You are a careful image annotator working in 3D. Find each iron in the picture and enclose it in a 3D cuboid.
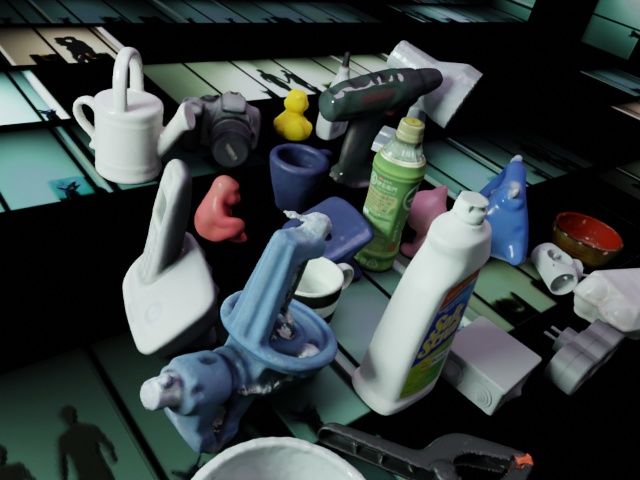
[{"bbox_3d":[0.304,-0.070,0.945,0.118,0.141,0.258,20,35,9],"label":"iron"}]

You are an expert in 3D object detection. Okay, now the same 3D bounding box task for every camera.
[{"bbox_3d":[-0.169,-0.193,0.986,0.143,0.101,0.136,4,35,-14],"label":"camera"}]

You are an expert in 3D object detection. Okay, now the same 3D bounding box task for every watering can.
[{"bbox_3d":[-0.279,-0.191,0.862,0.173,0.194,0.100,-1,37,-21],"label":"watering can"}]

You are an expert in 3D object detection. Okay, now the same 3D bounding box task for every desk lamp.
[{"bbox_3d":[0.187,-0.263,1.114,0.203,0.213,0.118,24,36,14],"label":"desk lamp"}]

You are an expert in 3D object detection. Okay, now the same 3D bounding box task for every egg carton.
[{"bbox_3d":[0.445,0.093,0.826,0.151,0.069,0.107,-2,38,-22],"label":"egg carton"}]

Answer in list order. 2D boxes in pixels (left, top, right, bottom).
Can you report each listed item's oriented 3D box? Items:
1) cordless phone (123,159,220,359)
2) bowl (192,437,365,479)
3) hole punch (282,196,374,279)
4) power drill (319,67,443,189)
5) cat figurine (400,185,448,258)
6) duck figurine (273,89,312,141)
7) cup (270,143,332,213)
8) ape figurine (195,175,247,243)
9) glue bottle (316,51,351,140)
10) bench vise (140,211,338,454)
[{"bbox_3d":[-0.157,0.020,0.614,0.094,0.185,0.147,-7,40,-28],"label":"cordless phone"},{"bbox_3d":[-0.031,0.242,0.439,0.167,0.075,0.167,10,35,-6],"label":"bowl"},{"bbox_3d":[0.007,0.003,0.780,0.101,0.091,0.108,-12,42,-33],"label":"hole punch"},{"bbox_3d":[0.096,-0.198,0.993,0.230,0.208,0.075,-10,41,-31],"label":"power drill"},{"bbox_3d":[0.171,-0.022,0.849,0.127,0.118,0.067,35,40,28],"label":"cat figurine"},{"bbox_3d":[-0.048,-0.251,1.126,0.077,0.086,0.104,5,35,-12],"label":"duck figurine"},{"bbox_3d":[-0.030,-0.095,0.902,0.091,0.095,0.118,35,40,28],"label":"cup"},{"bbox_3d":[-0.134,-0.047,0.799,0.076,0.092,0.077,5,35,-12],"label":"ape figurine"},{"bbox_3d":[0.038,-0.286,1.128,0.037,0.173,0.078,31,38,23],"label":"glue bottle"},{"bbox_3d":[-0.053,0.088,0.523,0.121,0.220,0.208,26,36,17],"label":"bench vise"}]
